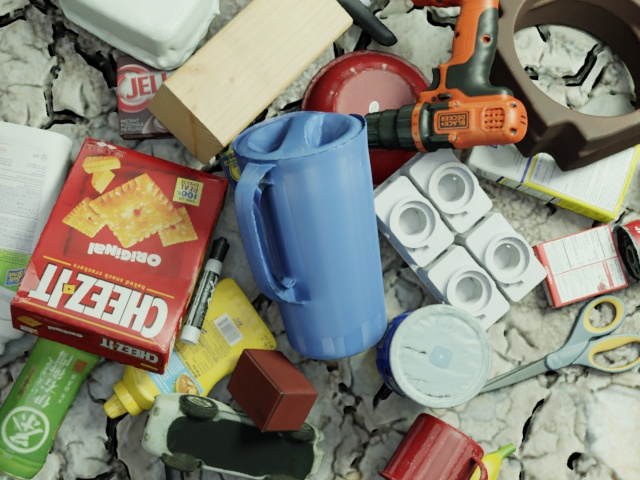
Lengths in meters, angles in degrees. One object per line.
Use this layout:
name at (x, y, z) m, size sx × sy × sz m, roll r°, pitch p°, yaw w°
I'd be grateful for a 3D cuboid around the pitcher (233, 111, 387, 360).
pitcher at (-0.007, 0.001, 1.082) m, size 0.149 × 0.145 × 0.243 m, roll -14°, pitch 115°, yaw -7°

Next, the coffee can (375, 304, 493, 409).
coffee can at (0.115, 0.121, 1.115) m, size 0.102 × 0.140 × 0.103 m, roll 0°, pitch 85°, yaw -3°

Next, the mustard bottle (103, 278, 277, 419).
mustard bottle at (-0.148, 0.130, 1.144) m, size 0.191 × 0.058 × 0.096 m, roll -34°, pitch 92°, yaw -6°

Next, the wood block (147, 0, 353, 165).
wood block at (-0.074, -0.187, 1.132) m, size 0.090 × 0.091 × 0.206 m, roll 46°, pitch 70°, yaw -8°

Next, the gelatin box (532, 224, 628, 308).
gelatin box at (0.289, 0.029, 1.187) m, size 0.089 × 0.030 × 0.073 m, roll -16°, pitch 84°, yaw -4°

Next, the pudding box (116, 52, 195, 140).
pudding box at (-0.167, -0.159, 1.179) m, size 0.113 × 0.039 × 0.090 m, roll -3°, pitch 84°, yaw -4°

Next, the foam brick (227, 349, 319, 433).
foam brick at (-0.051, 0.156, 1.108) m, size 0.078 × 0.051 × 0.053 m, roll 44°, pitch 117°, yaw 41°

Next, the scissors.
scissors at (0.264, 0.114, 1.186) m, size 0.201 × 0.016 × 0.096 m, roll -5°, pitch 84°, yaw -3°

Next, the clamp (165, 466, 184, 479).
clamp at (-0.139, 0.335, 1.137) m, size 0.164 × 0.036 × 0.210 m, roll 35°, pitch 85°, yaw 1°

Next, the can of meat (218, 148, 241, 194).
can of meat at (-0.051, -0.071, 1.169) m, size 0.102 × 0.057 × 0.084 m, roll -23°, pitch 84°, yaw -4°

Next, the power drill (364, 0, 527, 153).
power drill at (0.123, -0.184, 1.099) m, size 0.185 × 0.057 × 0.187 m, roll 0°, pitch 88°, yaw 27°

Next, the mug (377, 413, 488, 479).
mug at (0.128, 0.240, 1.123) m, size 0.093 × 0.117 × 0.081 m, roll 42°, pitch 76°, yaw -37°

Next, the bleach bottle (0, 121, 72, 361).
bleach bottle at (-0.339, 0.003, 1.147) m, size 0.102 × 0.068 × 0.251 m, roll 11°, pitch 87°, yaw 0°

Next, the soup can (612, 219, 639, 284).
soup can at (0.384, 0.001, 1.175) m, size 0.102 × 0.068 × 0.068 m, roll -17°, pitch 86°, yaw -5°

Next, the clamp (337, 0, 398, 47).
clamp at (0.027, -0.300, 1.202) m, size 0.171 × 0.039 × 0.120 m, roll 23°, pitch 75°, yaw 0°

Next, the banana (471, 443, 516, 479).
banana at (0.179, 0.319, 1.152) m, size 0.069 × 0.037 × 0.198 m, roll 2°, pitch 85°, yaw -1°

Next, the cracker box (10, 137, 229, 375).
cracker box at (-0.204, 0.012, 1.111) m, size 0.164 × 0.072 × 0.213 m, roll 18°, pitch 60°, yaw -1°

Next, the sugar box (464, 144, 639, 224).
sugar box at (0.258, -0.092, 1.190) m, size 0.176 × 0.048 × 0.093 m, roll 21°, pitch 82°, yaw 3°

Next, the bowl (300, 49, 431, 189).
bowl at (0.059, -0.139, 1.180) m, size 0.162 × 0.055 × 0.162 m, roll 0°, pitch 84°, yaw -2°

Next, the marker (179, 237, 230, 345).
marker at (-0.120, 0.052, 1.123) m, size 0.020 × 0.020 × 0.121 m, roll 17°, pitch 69°, yaw -1°
